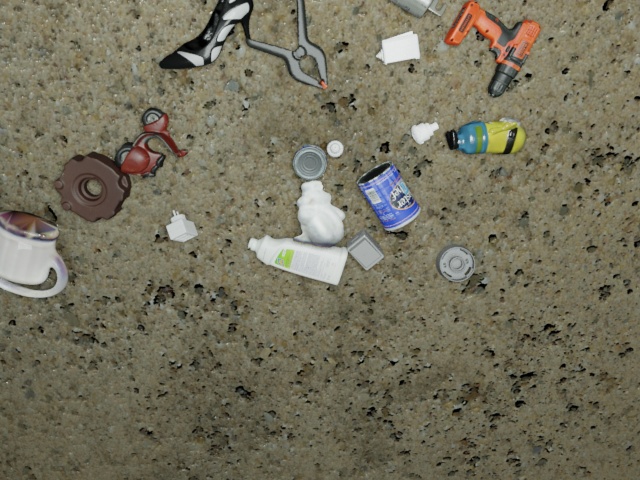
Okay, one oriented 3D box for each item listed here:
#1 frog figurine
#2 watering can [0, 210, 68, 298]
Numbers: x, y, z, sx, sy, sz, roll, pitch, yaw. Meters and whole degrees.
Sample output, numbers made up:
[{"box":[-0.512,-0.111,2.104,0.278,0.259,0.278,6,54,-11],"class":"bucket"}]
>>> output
[{"box":[0.004,-0.064,1.280,0.137,0.123,0.158,3,102,-34],"class":"frog figurine"},{"box":[-0.813,0.022,1.327,0.347,0.105,0.222,22,106,-5],"class":"watering can"}]
